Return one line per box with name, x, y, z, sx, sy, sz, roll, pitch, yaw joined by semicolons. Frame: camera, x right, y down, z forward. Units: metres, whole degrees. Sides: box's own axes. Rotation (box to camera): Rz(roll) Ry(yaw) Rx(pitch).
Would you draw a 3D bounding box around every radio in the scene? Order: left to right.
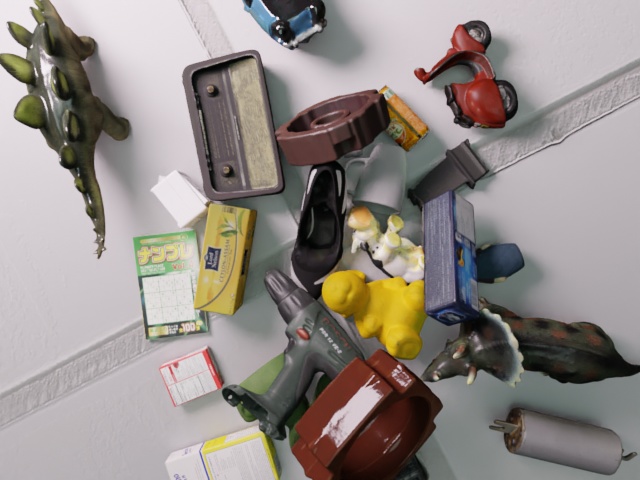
radio;-0.139;-0.179;0.878;0.131;0.073;0.229;-10;92;0

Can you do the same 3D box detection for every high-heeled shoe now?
high-heeled shoe;-0.002;-0.003;0.849;0.086;0.145;0.248;7;90;0

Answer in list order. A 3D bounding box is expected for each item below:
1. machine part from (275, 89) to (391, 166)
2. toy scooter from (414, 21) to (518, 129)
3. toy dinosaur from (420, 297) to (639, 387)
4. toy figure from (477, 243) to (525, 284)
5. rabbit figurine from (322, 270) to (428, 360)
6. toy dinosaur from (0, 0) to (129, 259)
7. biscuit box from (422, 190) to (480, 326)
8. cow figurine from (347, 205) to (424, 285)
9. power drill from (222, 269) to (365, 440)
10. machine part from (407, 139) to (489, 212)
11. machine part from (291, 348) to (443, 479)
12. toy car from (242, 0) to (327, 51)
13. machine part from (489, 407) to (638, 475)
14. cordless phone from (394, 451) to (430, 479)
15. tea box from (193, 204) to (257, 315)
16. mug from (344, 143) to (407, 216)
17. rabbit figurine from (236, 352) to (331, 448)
machine part;0.021;-0.172;0.830;0.179;0.179;0.056;-23;115;0
toy scooter;0.233;-0.255;0.878;0.135;0.075;0.183;-21;89;0
toy dinosaur;0.363;0.172;0.836;0.405;0.192;0.131;5;94;1
toy figure;0.260;0.051;0.897;0.154;0.064;0.057;-19;130;5
rabbit figurine;0.077;0.092;0.848;0.173;0.162;0.121;22;93;-24
toy dinosaur;-0.385;-0.197;0.815;0.105;0.198;0.471;-21;90;4
biscuit box;0.199;0.026;0.822;0.059;0.063;0.203;28;53;-30
cow figurine;0.108;0.012;0.886;0.167;0.098;0.068;33;47;-2
power drill;-0.053;0.178;0.818;0.232;0.086;0.207;41;52;7
machine part;0.212;-0.101;0.902;0.139;0.039;0.084;-35;97;-1
machine part;0.071;0.270;0.782;0.201;0.200;0.087;-49;47;-6
toy car;-0.055;-0.368;0.856;0.109;0.103;0.161;-34;82;-1
machine part;0.404;0.336;0.899;0.243;0.079;0.079;13;92;-2
cordless phone;0.109;0.400;0.846;0.147;0.184;0.088;-29;97;0
tea box;-0.151;0.028;0.874;0.068;0.098;0.169;10;94;-1
mug;0.093;-0.104;0.885;0.110;0.080;0.107;16;81;5
rabbit figurine;-0.038;0.275;0.876;0.159;0.121;0.170;-34;76;-21
